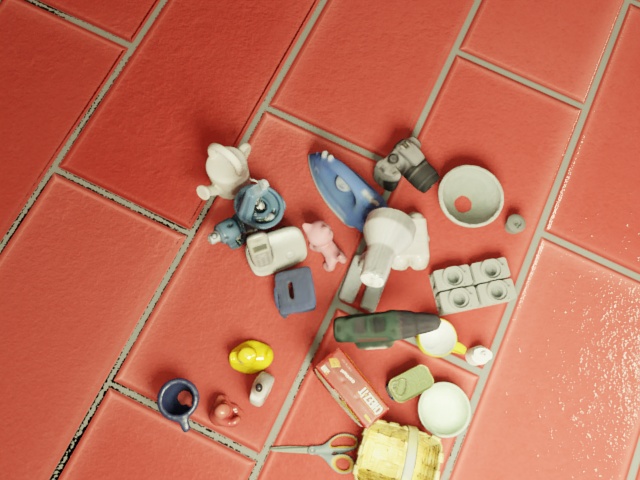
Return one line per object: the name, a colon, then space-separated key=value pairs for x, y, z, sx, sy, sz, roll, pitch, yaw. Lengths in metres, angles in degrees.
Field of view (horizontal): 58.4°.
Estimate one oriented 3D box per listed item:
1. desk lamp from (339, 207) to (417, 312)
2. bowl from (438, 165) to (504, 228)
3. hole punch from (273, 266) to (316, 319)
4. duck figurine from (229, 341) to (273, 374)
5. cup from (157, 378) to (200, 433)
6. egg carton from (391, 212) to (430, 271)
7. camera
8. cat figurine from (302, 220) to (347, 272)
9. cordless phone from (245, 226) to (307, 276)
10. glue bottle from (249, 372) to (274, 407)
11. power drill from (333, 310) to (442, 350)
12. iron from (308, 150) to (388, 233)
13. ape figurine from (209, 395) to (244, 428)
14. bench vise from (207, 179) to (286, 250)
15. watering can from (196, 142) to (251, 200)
desk lamp: x=0.134 y=0.048 z=1.337 sx=0.118 sy=0.213 sz=0.203 roll=21 pitch=75 yaw=3
bowl: x=0.377 y=-0.103 z=1.464 sx=0.167 sy=0.075 sz=0.167 roll=1 pitch=75 yaw=-3
hole punch: x=-0.061 y=0.125 z=1.369 sx=0.101 sy=0.091 sz=0.108 roll=-8 pitch=75 yaw=-5
duck figurine: x=-0.161 y=0.269 z=1.326 sx=0.104 sy=0.086 sz=0.077 roll=-5 pitch=75 yaw=-4
cup: x=-0.307 y=0.371 z=1.286 sx=0.092 sy=0.095 sz=0.117 roll=-18 pitch=76 yaw=-8
egg carton: x=0.219 y=0.003 z=1.429 sx=0.107 sy=0.069 sz=0.150 roll=-2 pitch=75 yaw=-4
camera: x=0.229 y=-0.179 z=1.463 sx=0.143 sy=0.101 sz=0.136 roll=-42 pitch=81 yaw=-12
cat figurine: x=0.013 y=0.005 z=1.392 sx=0.067 sy=0.118 sz=0.127 roll=-36 pitch=79 yaw=-11
cordless phone: x=-0.106 y=0.011 z=1.349 sx=0.147 sy=0.185 sz=0.094 roll=-23 pitch=77 yaw=-9
glue bottle: x=-0.132 y=0.330 z=1.266 sx=0.037 sy=0.173 sz=0.078 roll=22 pitch=75 yaw=3
power drill: x=0.141 y=0.201 z=1.298 sx=0.229 sy=0.208 sz=0.075 roll=-4 pitch=75 yaw=-4
iron: x=0.058 y=-0.147 z=1.424 sx=0.119 sy=0.141 sz=0.258 roll=-41 pitch=80 yaw=-12
ape figurine: x=-0.216 y=0.387 z=1.288 sx=0.076 sy=0.092 sz=0.078 roll=-16 pitch=76 yaw=-7
bench vise: x=-0.166 y=-0.057 z=1.346 sx=0.121 sy=0.220 sz=0.207 roll=35 pitch=76 yaw=7
watering can: x=-0.227 y=-0.169 z=1.387 sx=0.101 sy=0.194 sz=0.173 roll=14 pitch=74 yaw=1
